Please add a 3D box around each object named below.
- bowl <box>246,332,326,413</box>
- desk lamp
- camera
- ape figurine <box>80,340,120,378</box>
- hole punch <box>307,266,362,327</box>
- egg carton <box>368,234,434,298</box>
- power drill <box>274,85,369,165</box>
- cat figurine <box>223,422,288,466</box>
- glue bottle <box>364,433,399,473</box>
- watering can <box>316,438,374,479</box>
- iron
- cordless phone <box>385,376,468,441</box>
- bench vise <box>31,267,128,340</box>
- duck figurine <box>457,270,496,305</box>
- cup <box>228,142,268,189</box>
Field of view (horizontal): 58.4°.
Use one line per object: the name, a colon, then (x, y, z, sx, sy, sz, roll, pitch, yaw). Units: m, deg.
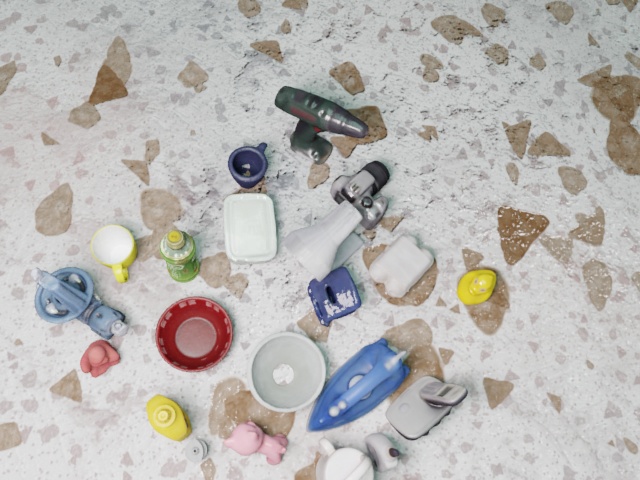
bowl: (-0.074, 0.284, 1.223, 0.167, 0.074, 0.167, 3, 71, -8)
desk lamp: (0.012, 0.004, 1.258, 0.118, 0.213, 0.203, 45, 71, 8)
camera: (0.118, -0.122, 1.379, 0.143, 0.100, 0.137, 44, 71, 7)
ape figurine: (-0.451, 0.239, 1.168, 0.078, 0.092, 0.076, 2, 71, -8)
hole punch: (0.031, 0.127, 1.285, 0.101, 0.091, 0.108, -19, 75, -15)
egg carton: (0.190, 0.059, 1.345, 0.107, 0.069, 0.150, 43, 70, 7)
power drill: (-0.003, -0.265, 1.351, 0.229, 0.208, 0.076, 29, 69, 2)
cat figurine: (-0.126, 0.406, 1.150, 0.128, 0.117, 0.067, 19, 69, -2)
glue bottle: (0.132, 0.429, 1.154, 0.037, 0.173, 0.078, -15, 74, -13)
watering can: (0.060, 0.463, 1.119, 0.173, 0.194, 0.101, 31, 69, 2)
iron: (0.079, 0.315, 1.201, 0.259, 0.141, 0.118, -38, 80, -19)
cordless phone: (0.225, 0.348, 1.190, 0.148, 0.185, 0.094, -40, 81, -19)
bench vise: (-0.476, 0.113, 1.139, 0.207, 0.219, 0.121, 14, 70, -4)
duck figurine: (0.380, 0.104, 1.352, 0.105, 0.086, 0.077, -33, 79, -18)
cup: (-0.164, -0.172, 1.354, 0.091, 0.095, 0.118, 33, 70, 3)
